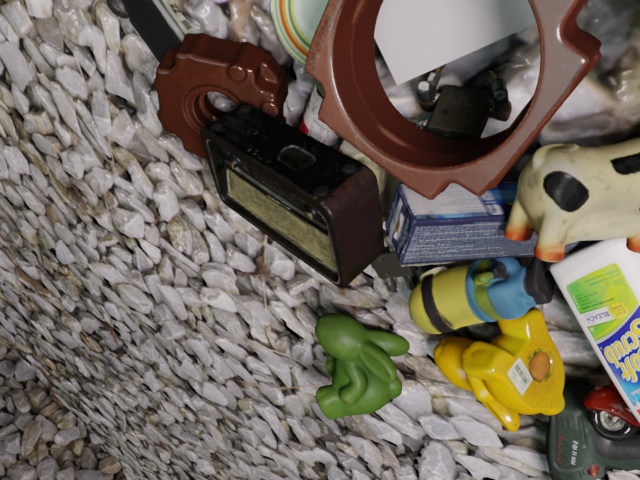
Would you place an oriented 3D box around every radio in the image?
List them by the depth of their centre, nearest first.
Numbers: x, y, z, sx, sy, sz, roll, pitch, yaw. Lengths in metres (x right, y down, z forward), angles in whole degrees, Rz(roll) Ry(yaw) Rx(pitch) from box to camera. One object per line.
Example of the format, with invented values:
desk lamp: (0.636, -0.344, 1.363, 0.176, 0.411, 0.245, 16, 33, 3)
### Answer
radio: (-0.035, -0.058, 0.615, 0.230, 0.073, 0.131, 33, 151, 31)

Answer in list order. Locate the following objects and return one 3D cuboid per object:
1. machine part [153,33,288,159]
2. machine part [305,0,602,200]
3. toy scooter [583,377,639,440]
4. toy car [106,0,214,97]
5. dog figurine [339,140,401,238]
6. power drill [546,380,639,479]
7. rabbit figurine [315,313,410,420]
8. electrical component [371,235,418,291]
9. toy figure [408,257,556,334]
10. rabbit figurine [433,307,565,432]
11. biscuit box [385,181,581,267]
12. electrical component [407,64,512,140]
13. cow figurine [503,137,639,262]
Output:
machine part: (-0.127, -0.174, 0.690, 0.179, 0.056, 0.179, 8, 140, 7)
machine part: (0.103, -0.152, 0.447, 0.201, 0.087, 0.201, 39, 132, 11)
toy scooter: (0.388, 0.153, 0.595, 0.184, 0.075, 0.135, -9, 91, 28)
toy car: (-0.205, -0.278, 0.709, 0.073, 0.056, 0.201, -23, 109, 39)
dog figurine: (0.098, -0.047, 0.647, 0.172, 0.121, 0.190, 35, 150, 21)
power drill: (0.403, 0.291, 0.701, 0.208, 0.086, 0.231, 4, 123, 44)
rabbit figurine: (0.054, 0.191, 0.841, 0.159, 0.121, 0.170, -4, 123, 31)
electrical component: (0.100, 0.031, 0.751, 0.063, 0.021, 0.094, -8, 118, 41)
toy figure: (0.190, 0.066, 0.663, 0.180, 0.089, 0.082, -15, 107, 45)
rabbit figurine: (0.233, 0.168, 0.719, 0.162, 0.122, 0.173, 47, 152, -18)
biscuit box: (0.172, -0.020, 0.543, 0.203, 0.059, 0.062, -2, 135, -14)
electrical component: (0.143, -0.139, 0.554, 0.102, 0.078, 0.045, 22, 158, 29)
cow figurine: (0.268, -0.054, 0.467, 0.195, 0.086, 0.127, -5, 116, -9)
